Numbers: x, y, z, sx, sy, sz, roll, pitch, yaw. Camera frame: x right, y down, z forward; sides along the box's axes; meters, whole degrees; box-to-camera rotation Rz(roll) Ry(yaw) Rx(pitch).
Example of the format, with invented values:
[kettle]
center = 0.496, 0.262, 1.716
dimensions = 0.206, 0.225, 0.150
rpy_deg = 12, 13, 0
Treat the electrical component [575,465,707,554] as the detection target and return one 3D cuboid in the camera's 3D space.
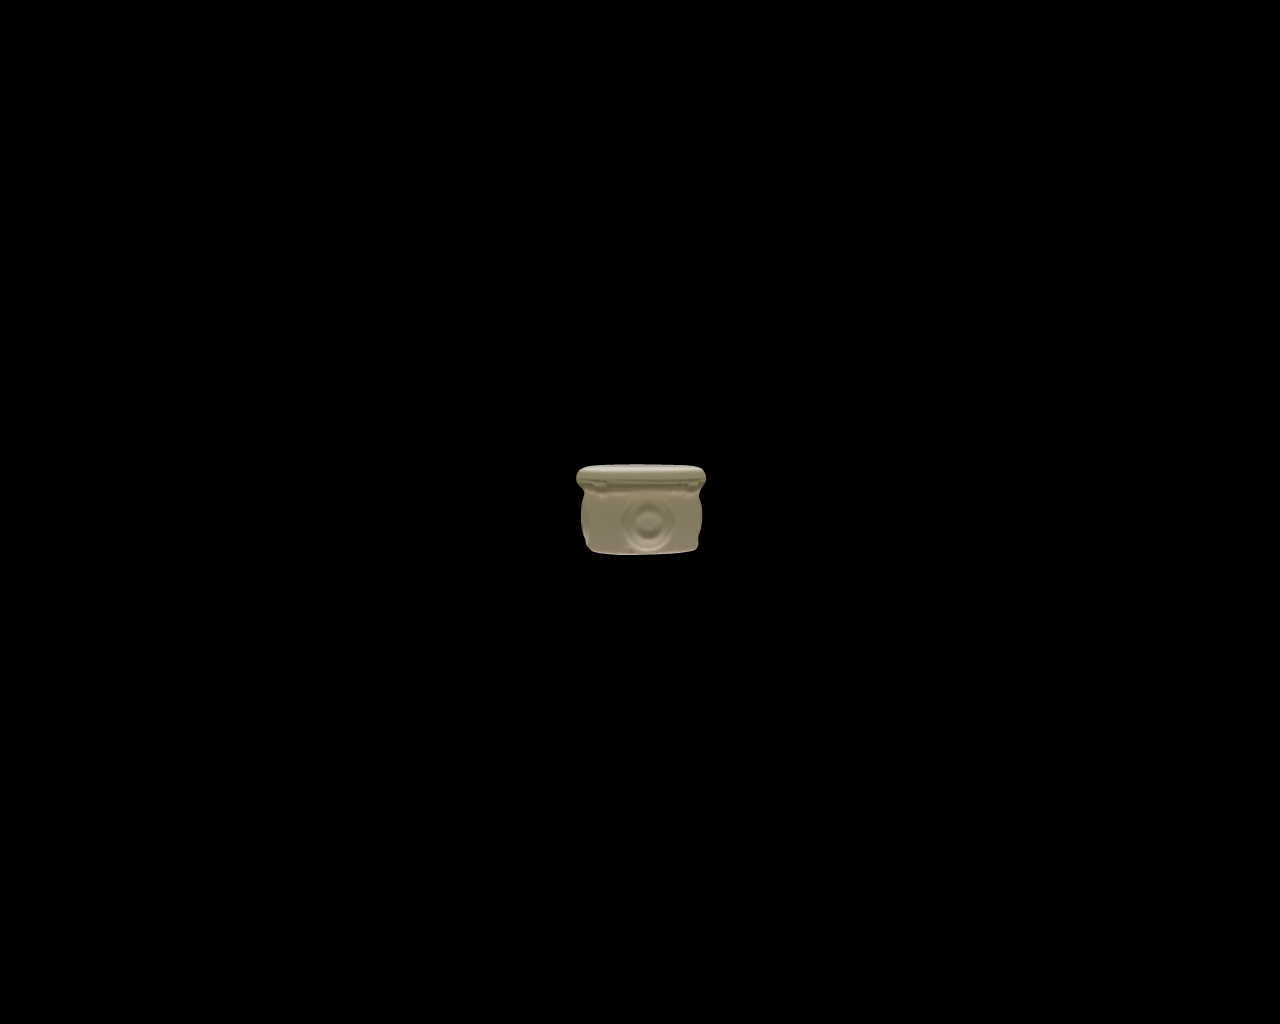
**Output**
[electrical component]
center = 0.001, -0.003, 0.650
dimensions = 0.080, 0.051, 0.080
rpy_deg = 0, 4, 0
